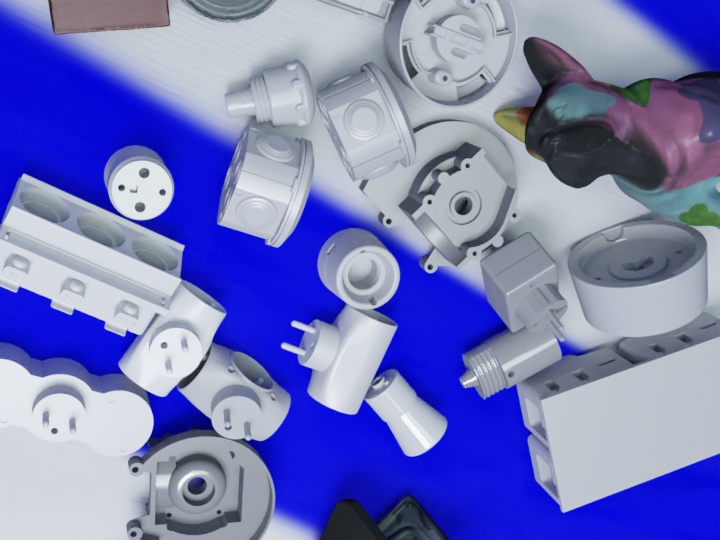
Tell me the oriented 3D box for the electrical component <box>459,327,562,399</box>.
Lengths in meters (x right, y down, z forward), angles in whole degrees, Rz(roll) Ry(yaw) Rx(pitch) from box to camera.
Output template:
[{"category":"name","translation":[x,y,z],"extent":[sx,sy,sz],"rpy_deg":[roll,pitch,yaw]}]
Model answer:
[{"category":"electrical component","translation":[0.118,0.073,0.877],"extent":[0.081,0.043,0.043],"rpy_deg":[-27,111,-8]}]

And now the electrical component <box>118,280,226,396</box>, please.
[{"category":"electrical component","translation":[-0.134,0.054,0.778],"extent":[0.044,0.079,0.077],"rpy_deg":[36,93,-18]}]

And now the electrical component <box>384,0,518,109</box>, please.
[{"category":"electrical component","translation":[0.066,-0.169,0.783],"extent":[0.099,0.064,0.099],"rpy_deg":[-4,106,-15]}]

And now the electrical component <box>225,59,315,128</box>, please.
[{"category":"electrical component","translation":[-0.065,-0.122,0.769],"extent":[0.062,0.048,0.048],"rpy_deg":[-11,108,-6]}]

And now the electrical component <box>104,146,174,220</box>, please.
[{"category":"electrical component","translation":[-0.155,-0.061,0.752],"extent":[0.045,0.055,0.045],"rpy_deg":[-4,106,-15]}]

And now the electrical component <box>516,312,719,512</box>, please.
[{"category":"electrical component","translation":[0.234,0.116,0.915],"extent":[0.186,0.060,0.105],"rpy_deg":[-18,109,-11]}]

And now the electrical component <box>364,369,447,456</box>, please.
[{"category":"electrical component","translation":[0.034,0.112,0.865],"extent":[0.044,0.044,0.065],"rpy_deg":[-41,107,-2]}]

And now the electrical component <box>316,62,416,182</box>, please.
[{"category":"electrical component","translation":[0.005,-0.105,0.775],"extent":[0.051,0.080,0.080],"rpy_deg":[-24,111,-3]}]

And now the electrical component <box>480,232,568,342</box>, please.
[{"category":"electrical component","translation":[0.136,0.023,0.839],"extent":[0.047,0.076,0.065],"rpy_deg":[-31,148,-6]}]

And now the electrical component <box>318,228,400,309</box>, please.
[{"category":"electrical component","translation":[0.000,0.000,0.820],"extent":[0.055,0.047,0.055],"rpy_deg":[-4,106,-15]}]

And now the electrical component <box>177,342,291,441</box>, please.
[{"category":"electrical component","translation":[-0.093,0.099,0.803],"extent":[0.077,0.079,0.044],"rpy_deg":[37,104,-22]}]

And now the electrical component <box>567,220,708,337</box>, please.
[{"category":"electrical component","translation":[0.225,0.012,0.861],"extent":[0.108,0.108,0.060],"rpy_deg":[-22,116,-10]}]

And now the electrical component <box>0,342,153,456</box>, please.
[{"category":"electrical component","translation":[-0.215,0.099,0.769],"extent":[0.138,0.074,0.052],"rpy_deg":[18,99,-20]}]

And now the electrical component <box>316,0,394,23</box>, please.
[{"category":"electrical component","translation":[0.005,-0.242,0.745],"extent":[0.079,0.063,0.121],"rpy_deg":[14,101,-20]}]

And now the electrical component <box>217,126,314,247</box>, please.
[{"category":"electrical component","translation":[-0.067,-0.060,0.766],"extent":[0.051,0.080,0.080],"rpy_deg":[17,100,-15]}]

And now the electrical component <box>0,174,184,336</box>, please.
[{"category":"electrical component","translation":[-0.193,-0.007,0.751],"extent":[0.121,0.078,0.063],"rpy_deg":[25,119,-21]}]

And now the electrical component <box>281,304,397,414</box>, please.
[{"category":"electrical component","translation":[-0.022,0.062,0.832],"extent":[0.079,0.044,0.077],"rpy_deg":[22,98,-21]}]
